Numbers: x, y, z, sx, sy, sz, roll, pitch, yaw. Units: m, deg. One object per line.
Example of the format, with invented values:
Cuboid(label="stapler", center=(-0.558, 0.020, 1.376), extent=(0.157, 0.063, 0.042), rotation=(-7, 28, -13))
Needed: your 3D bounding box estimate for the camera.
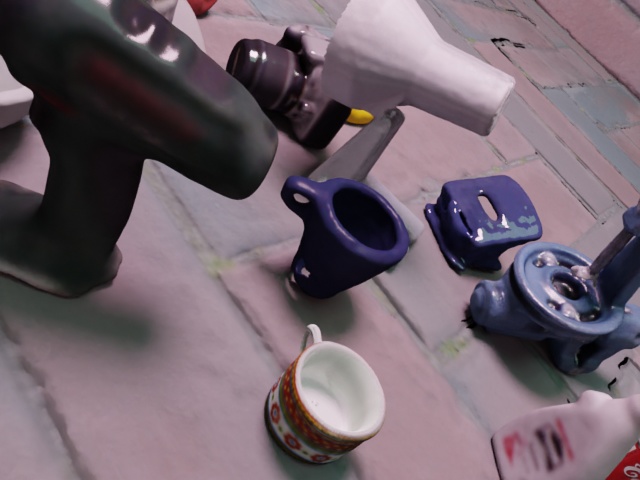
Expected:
Cuboid(label="camera", center=(-0.034, -0.197, 0.658), extent=(0.137, 0.100, 0.143), rotation=(12, 46, -32))

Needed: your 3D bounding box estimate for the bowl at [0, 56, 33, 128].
Cuboid(label="bowl", center=(-0.275, -0.129, 0.406), extent=(0.168, 0.074, 0.167), rotation=(23, 41, -21))

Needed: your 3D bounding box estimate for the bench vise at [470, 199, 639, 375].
Cuboid(label="bench vise", center=(0.295, 0.042, 0.603), extent=(0.208, 0.219, 0.121), rotation=(9, 47, -34))

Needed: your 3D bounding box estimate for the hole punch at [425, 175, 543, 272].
Cuboid(label="hole punch", center=(0.197, -0.025, 0.691), extent=(0.101, 0.091, 0.108), rotation=(9, 47, -34))

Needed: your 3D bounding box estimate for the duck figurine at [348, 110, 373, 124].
Cuboid(label="duck figurine", center=(0.059, -0.209, 0.761), extent=(0.077, 0.086, 0.105), rotation=(47, 38, 8))

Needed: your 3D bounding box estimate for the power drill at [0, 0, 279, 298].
Cuboid(label="power drill", center=(-0.152, -0.063, 0.336), extent=(0.230, 0.208, 0.075), rotation=(23, 40, -21))

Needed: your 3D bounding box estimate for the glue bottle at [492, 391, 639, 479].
Cuboid(label="glue bottle", center=(0.214, 0.157, 0.457), extent=(0.037, 0.173, 0.078), rotation=(15, 44, -29))

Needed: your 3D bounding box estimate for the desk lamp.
Cuboid(label="desk lamp", center=(0.076, -0.119, 0.581), extent=(0.203, 0.213, 0.118), rotation=(43, 37, 3))

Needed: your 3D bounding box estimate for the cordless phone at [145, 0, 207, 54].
Cuboid(label="cordless phone", center=(-0.135, -0.204, 0.510), extent=(0.094, 0.184, 0.148), rotation=(36, 38, -6))

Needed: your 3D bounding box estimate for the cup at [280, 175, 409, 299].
Cuboid(label="cup", center=(0.005, 0.002, 0.498), extent=(0.118, 0.094, 0.091), rotation=(30, 39, -13))

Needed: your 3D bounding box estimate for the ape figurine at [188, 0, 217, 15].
Cuboid(label="ape figurine", center=(-0.153, -0.326, 0.692), extent=(0.078, 0.092, 0.076), rotation=(28, 39, -15))
